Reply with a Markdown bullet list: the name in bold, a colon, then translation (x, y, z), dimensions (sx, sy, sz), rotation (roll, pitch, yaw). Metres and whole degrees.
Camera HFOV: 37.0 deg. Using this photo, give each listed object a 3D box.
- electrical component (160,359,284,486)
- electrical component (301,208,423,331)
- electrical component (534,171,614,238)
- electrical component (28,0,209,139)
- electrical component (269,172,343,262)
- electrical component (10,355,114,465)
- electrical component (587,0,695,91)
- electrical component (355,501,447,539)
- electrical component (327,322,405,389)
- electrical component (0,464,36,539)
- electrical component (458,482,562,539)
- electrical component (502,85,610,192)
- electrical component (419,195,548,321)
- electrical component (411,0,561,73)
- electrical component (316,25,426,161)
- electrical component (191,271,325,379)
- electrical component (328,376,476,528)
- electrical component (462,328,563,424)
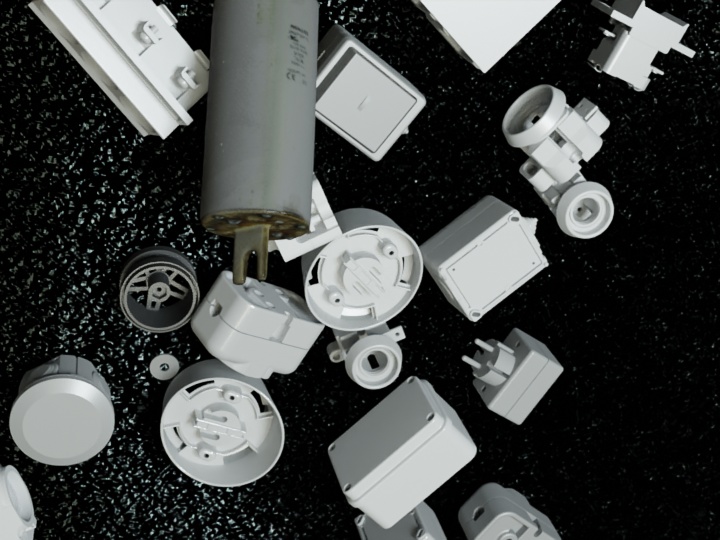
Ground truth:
- **electrical component**: translation (-0.117, 0.126, 0.897), dimensions (0.099, 0.064, 0.099), rotation (-5, 115, -11)
- **electrical component**: translation (0.000, 0.000, 0.868), dimensions (0.099, 0.064, 0.099), rotation (-5, 115, -11)
- **electrical component**: translation (0.179, -0.056, 0.891), dimensions (0.048, 0.055, 0.066), rotation (-40, 117, 6)
- **electrical component**: translation (-0.163, -0.159, 0.756), dimensions (0.063, 0.079, 0.121), rotation (-47, 118, -15)
- **electrical component**: translation (-0.055, -0.050, 0.818), dimensions (0.056, 0.089, 0.050), rotation (-25, 117, -1)
- **electrical component**: translation (-0.240, 0.113, 0.869), dimensions (0.080, 0.051, 0.080), rotation (-5, 115, -11)
- **electrical component**: translation (0.217, -0.180, 0.851), dimensions (0.081, 0.042, 0.063), rotation (21, 109, -20)
- **electrical component**: translation (0.045, 0.253, 0.976), dimensions (0.062, 0.096, 0.061), rotation (-39, 117, 5)
- **electrical component**: translation (0.008, 0.069, 0.906), dimensions (0.066, 0.055, 0.048), rotation (-22, 117, -3)
- **electrical component**: translation (-0.309, 0.198, 0.892), dimensions (0.056, 0.050, 0.089), rotation (-21, 117, -3)
- **electrical component**: translation (0.142, 0.246, 1.017), dimensions (0.095, 0.059, 0.053), rotation (36, 102, -25)
- **electrical component**: translation (0.151, -0.110, 0.859), dimensions (0.057, 0.058, 0.078), rotation (39, 100, -28)
- **electrical component**: translation (0.104, -0.016, 0.892), dimensions (0.096, 0.061, 0.061), rotation (-37, 117, -4)
- **electrical component**: translation (0.068, -0.232, 0.780), dimensions (0.089, 0.061, 0.150), rotation (-43, 116, 8)
- **electrical component**: translation (0.003, -0.129, 0.812), dimensions (0.096, 0.061, 0.061), rotation (35, 102, -24)
- **electrical component**: translation (-0.084, 0.046, 0.861), dimensions (0.095, 0.053, 0.059), rotation (20, 110, -47)
- **electrical component**: translation (0.035, 0.158, 0.941), dimensions (0.113, 0.078, 0.057), rotation (-41, 119, 7)
- **electrical component**: translation (0.125, 0.085, 0.946), dimensions (0.077, 0.047, 0.065), rotation (30, 104, -24)
